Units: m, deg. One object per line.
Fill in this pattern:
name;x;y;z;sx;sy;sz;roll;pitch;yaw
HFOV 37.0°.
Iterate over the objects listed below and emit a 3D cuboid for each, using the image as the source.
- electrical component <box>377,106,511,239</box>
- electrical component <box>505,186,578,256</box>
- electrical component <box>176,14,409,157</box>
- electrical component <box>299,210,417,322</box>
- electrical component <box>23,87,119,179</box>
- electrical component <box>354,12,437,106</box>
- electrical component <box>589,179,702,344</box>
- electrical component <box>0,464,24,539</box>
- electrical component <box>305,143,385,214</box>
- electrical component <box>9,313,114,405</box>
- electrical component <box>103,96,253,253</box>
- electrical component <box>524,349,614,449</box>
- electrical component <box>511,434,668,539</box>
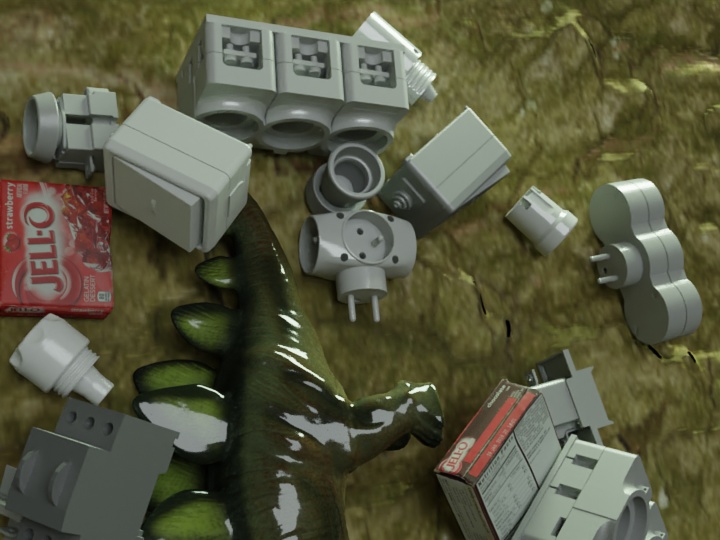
electrical component;0.063;-0.068;0.829;0.061;0.062;0.096;48;60;-1
electrical component;0.146;-0.040;0.870;0.046;0.040;0.040;42;60;2
electrical component;-0.050;-0.126;0.785;0.150;0.089;0.061;4;70;-23
electrical component;0.000;0.000;0.786;0.077;0.044;0.079;2;70;-23
electrical component;-0.198;-0.096;0.735;0.055;0.048;0.066;0;71;-32
electrical component;0.028;-0.163;0.861;0.081;0.043;0.043;40;60;-6
electrical component;0.220;-0.006;0.881;0.074;0.052;0.138;-11;76;-27
electrical component;-0.185;0.151;0.633;0.081;0.042;0.063;18;84;-56
electrical component;-0.012;-0.063;0.798;0.045;0.055;0.045;8;68;-21
electrical component;-0.186;0.061;0.682;0.062;0.043;0.043;39;60;-7
electrical component;-0.127;-0.062;0.704;0.096;0.061;0.061;26;55;8
electrical component;0.148;0.106;0.814;0.064;0.042;0.081;-13;76;-24
electrical component;0.143;0.221;0.727;0.186;0.060;0.105;-52;133;-30
